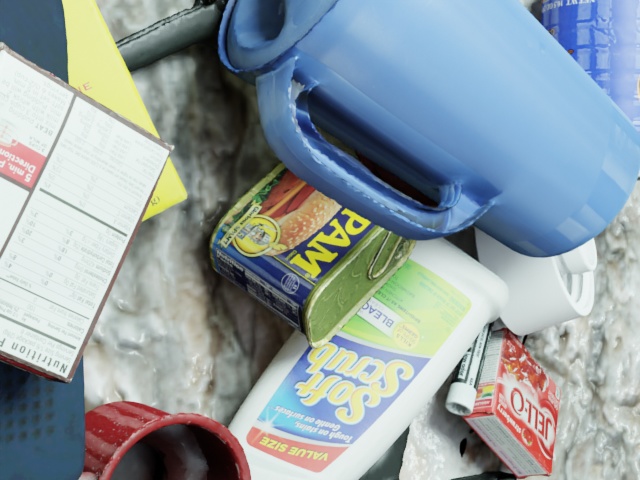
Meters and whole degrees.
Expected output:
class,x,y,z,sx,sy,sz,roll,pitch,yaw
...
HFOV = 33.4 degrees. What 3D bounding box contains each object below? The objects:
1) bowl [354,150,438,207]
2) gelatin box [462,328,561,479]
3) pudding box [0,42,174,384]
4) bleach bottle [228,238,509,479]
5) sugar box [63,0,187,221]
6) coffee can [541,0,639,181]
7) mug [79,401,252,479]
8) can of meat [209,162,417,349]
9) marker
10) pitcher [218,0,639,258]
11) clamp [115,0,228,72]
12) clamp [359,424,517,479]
class,x,y,z,sx,sy,sz,roll,pitch,yaw
bowl,0.072,-0.091,0.709,0.161,0.055,0.162,-2,93,-31
gelatin box,0.140,0.118,0.766,0.089,0.030,0.073,47,43,-32
pudding box,-0.122,-0.010,0.431,0.090,0.039,0.113,31,76,-35
bleach bottle,0.010,0.107,0.662,0.102,0.068,0.250,35,71,6
sugar box,-0.148,-0.082,0.554,0.093,0.048,0.176,-28,111,-11
coffee can,0.211,-0.114,0.778,0.102,0.103,0.140,-1,93,-35
mug,-0.107,0.133,0.584,0.117,0.082,0.093,13,85,-35
can of meat,-0.004,0.001,0.639,0.102,0.084,0.057,-44,152,-25
marker,0.111,0.066,0.750,0.020,0.020,0.121,41,52,-29
pitcher,0.069,-0.079,0.601,0.242,0.145,0.149,33,101,-30
clamp,-0.063,-0.137,0.628,0.171,0.039,0.120,14,95,-31
clamp,0.041,0.163,0.715,0.209,0.036,0.164,-37,110,-32
